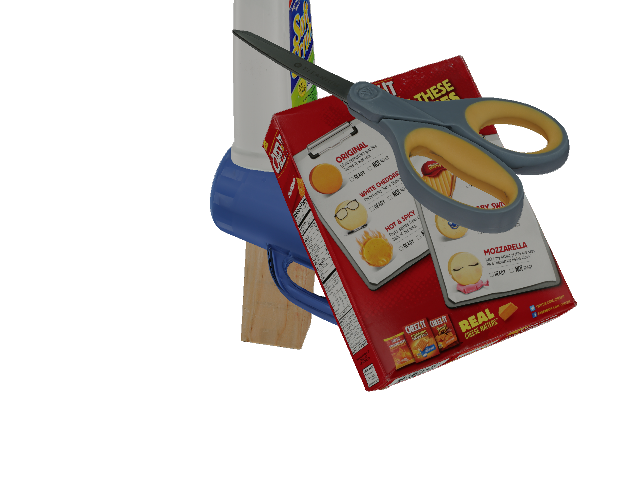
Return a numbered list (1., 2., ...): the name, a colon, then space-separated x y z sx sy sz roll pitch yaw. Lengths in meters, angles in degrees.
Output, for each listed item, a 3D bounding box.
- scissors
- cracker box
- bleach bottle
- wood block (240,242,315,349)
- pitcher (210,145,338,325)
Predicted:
1. scissors: 0.044 -0.073 0.548 0.096 0.016 0.202 -23 49 -23
2. cracker box: 0.071 -0.013 0.810 0.164 0.214 0.072 -20 -12 -18
3. bleach bottle: -0.043 -0.193 0.934 0.068 0.251 0.102 8 32 17
4. wood block: -0.056 0.036 1.495 0.090 0.206 0.090 7 22 6
5. pitcher: 0.008 -0.016 1.091 0.243 0.145 0.149 19 25 22
